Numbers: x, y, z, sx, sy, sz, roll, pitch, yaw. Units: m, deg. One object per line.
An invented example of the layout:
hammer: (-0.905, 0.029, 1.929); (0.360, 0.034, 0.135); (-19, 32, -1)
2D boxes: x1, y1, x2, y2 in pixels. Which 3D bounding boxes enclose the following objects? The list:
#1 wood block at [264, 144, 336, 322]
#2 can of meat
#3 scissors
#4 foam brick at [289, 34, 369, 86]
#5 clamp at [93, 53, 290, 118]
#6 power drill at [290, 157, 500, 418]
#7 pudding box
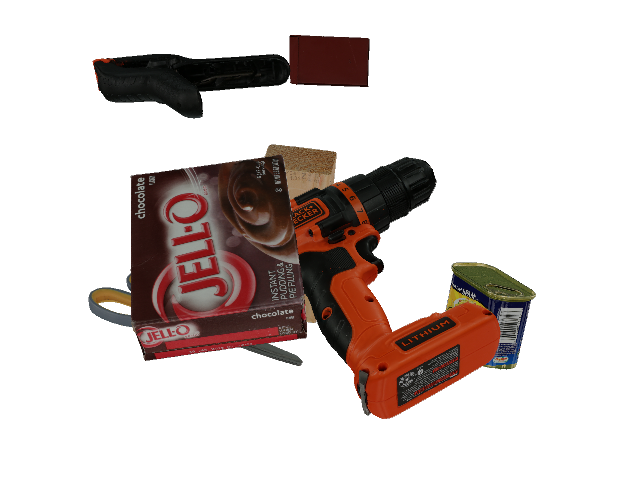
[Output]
wood block: (-0.036, -0.010, 1.380); (0.090, 0.206, 0.090); (7, 24, 2)
can of meat: (0.175, 0.080, 1.135); (0.057, 0.084, 0.102); (1, 18, -27)
scissors: (-0.105, 0.065, 0.953); (0.202, 0.016, 0.096); (11, 28, 7)
foam brick: (0.009, -0.189, 1.122); (0.078, 0.051, 0.053); (0, 11, -10)
clamp: (-0.112, -0.133, 0.866); (0.172, 0.039, 0.120); (18, 26, 42)
power drill: (0.045, 0.026, 0.774); (0.184, 0.057, 0.188); (-28, 49, -16)
pudding box: (-0.058, 0.007, 0.589); (0.090, 0.113, 0.039); (-8, -43, -2)
